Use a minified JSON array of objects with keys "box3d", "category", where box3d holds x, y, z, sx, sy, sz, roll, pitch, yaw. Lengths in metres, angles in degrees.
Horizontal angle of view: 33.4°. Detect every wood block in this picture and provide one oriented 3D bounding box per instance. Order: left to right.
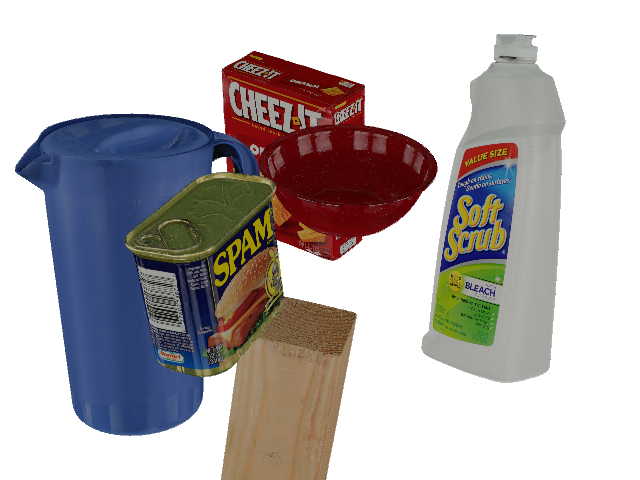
[{"box3d":[-0.033,0.165,0.970,0.090,0.206,0.090,12,23,6],"category":"wood block"}]

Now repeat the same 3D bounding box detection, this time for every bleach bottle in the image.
[{"box3d":[0.132,-0.027,0.800,0.067,0.251,0.103,-8,16,-37],"category":"bleach bottle"}]

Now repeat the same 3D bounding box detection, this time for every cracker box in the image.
[{"box3d":[-0.033,-0.098,1.268,0.164,0.214,0.072,22,41,29],"category":"cracker box"}]

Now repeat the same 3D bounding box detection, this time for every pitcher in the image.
[{"box3d":[-0.139,0.025,0.851,0.149,0.243,0.144,8,22,18],"category":"pitcher"}]

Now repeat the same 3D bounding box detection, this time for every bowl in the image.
[{"box3d":[0.024,-0.049,0.976,0.162,0.055,0.162,1,31,-1],"category":"bowl"}]

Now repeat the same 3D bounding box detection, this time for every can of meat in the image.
[{"box3d":[-0.064,0.019,0.634,0.058,0.084,0.102,8,31,25],"category":"can of meat"}]
